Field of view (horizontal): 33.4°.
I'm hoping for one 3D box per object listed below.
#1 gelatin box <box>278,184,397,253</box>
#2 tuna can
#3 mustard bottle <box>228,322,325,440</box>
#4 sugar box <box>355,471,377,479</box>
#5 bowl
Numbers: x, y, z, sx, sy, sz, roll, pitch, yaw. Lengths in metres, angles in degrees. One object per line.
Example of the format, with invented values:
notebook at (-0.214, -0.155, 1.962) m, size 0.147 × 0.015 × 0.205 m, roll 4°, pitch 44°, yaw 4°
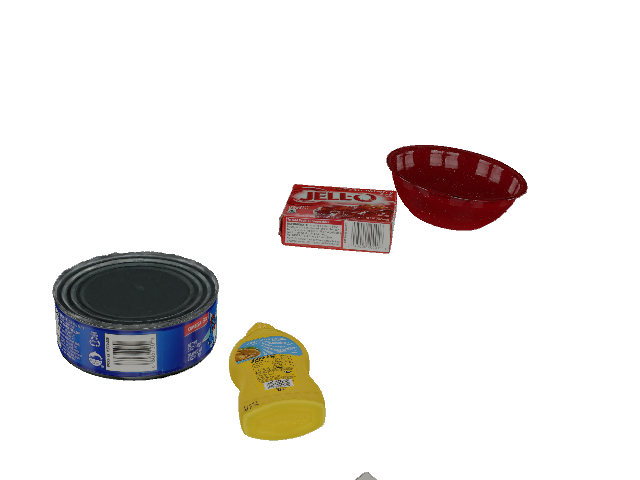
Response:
gelatin box at (0.015, -0.019, 0.863) m, size 0.089 × 0.030 × 0.073 m, roll 5°, pitch 23°, yaw 6°
tuna can at (-0.097, 0.039, 0.563) m, size 0.086 × 0.034 × 0.086 m, roll 2°, pitch 24°, yaw -1°
mustard bottle at (-0.058, 0.155, 1.260) m, size 0.096 × 0.058 × 0.192 m, roll -8°, pitch 30°, yaw -9°
sugar box at (0.084, 0.258, 0.807) m, size 0.048 × 0.093 × 0.176 m, roll -33°, pitch 37°, yaw -28°
bowl at (0.149, -0.055, 1.212) m, size 0.162 × 0.055 × 0.162 m, roll 8°, pitch 25°, yaw -4°
